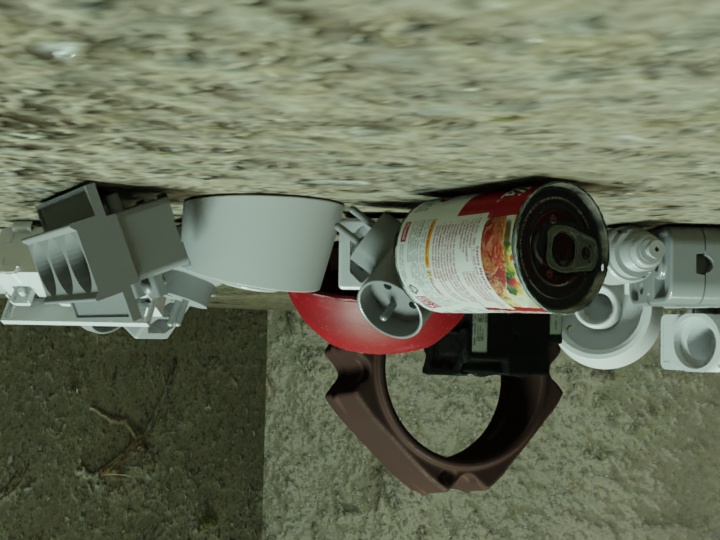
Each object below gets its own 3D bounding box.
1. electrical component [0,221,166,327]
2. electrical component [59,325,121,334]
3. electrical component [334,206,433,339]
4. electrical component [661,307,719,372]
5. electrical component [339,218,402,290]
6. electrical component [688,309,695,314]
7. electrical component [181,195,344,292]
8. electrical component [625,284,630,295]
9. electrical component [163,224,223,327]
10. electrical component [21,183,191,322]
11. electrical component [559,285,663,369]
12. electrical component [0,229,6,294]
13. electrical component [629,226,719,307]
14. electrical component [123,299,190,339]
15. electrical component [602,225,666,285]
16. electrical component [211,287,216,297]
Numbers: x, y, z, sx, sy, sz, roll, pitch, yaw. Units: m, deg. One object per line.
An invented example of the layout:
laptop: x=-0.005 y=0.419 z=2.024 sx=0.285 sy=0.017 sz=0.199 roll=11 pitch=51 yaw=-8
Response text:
electrical component: x=-0.210 y=0.000 z=0.807 sx=0.121 sy=0.078 sz=0.063 roll=0 pitch=147 yaw=16
electrical component: x=-0.217 y=0.016 z=0.874 sx=0.057 sy=0.078 sz=0.058 roll=33 pitch=164 yaw=28
electrical component: x=0.021 y=-0.009 z=0.657 sx=0.079 sy=0.077 sz=0.044 roll=37 pitch=139 yaw=2
electrical component: x=0.340 y=0.035 z=0.902 sx=0.060 sy=0.105 sz=0.186 roll=3 pitch=176 yaw=-33
electrical component: x=0.021 y=-0.011 z=0.739 sx=0.066 sy=0.047 sz=0.077 roll=1 pitch=-178 yaw=4
electrical component: x=0.357 y=0.039 z=0.995 sx=0.060 sy=0.108 sz=0.108 roll=12 pitch=170 yaw=-41
electrical component: x=-0.063 y=-0.021 z=0.674 sx=0.099 sy=0.064 sz=0.099 roll=11 pitch=-174 yaw=-1
electrical component: x=0.253 y=0.000 z=0.865 sx=0.077 sy=0.043 sz=0.079 roll=1 pitch=177 yaw=14
electrical component: x=-0.119 y=0.003 z=0.761 sx=0.043 sy=0.079 sz=0.077 roll=22 pitch=168 yaw=-23
electrical component: x=-0.154 y=-0.011 z=0.648 sx=0.063 sy=0.078 sz=0.121 roll=-22 pitch=-172 yaw=-28
electrical component: x=0.227 y=0.037 z=1.014 sx=0.108 sy=0.108 sz=0.060 roll=0 pitch=170 yaw=22
electrical component: x=-0.289 y=-0.006 z=0.898 sx=0.080 sy=0.051 sz=0.080 roll=1 pitch=177 yaw=0
electrical component: x=0.237 y=-0.001 z=0.773 sx=0.059 sy=0.053 sz=0.095 roll=1 pitch=177 yaw=-3
electrical component: x=-0.180 y=0.004 z=0.919 sx=0.076 sy=0.083 sz=0.047 roll=41 pitch=-167 yaw=21
electrical component: x=0.187 y=-0.011 z=0.741 sx=0.040 sy=0.040 sz=0.078 roll=2 pitch=176 yaw=-11
electrical component: x=-0.188 y=0.001 z=1.000 sx=0.100 sy=0.048 sz=0.100 roll=-1 pitch=177 yaw=17
